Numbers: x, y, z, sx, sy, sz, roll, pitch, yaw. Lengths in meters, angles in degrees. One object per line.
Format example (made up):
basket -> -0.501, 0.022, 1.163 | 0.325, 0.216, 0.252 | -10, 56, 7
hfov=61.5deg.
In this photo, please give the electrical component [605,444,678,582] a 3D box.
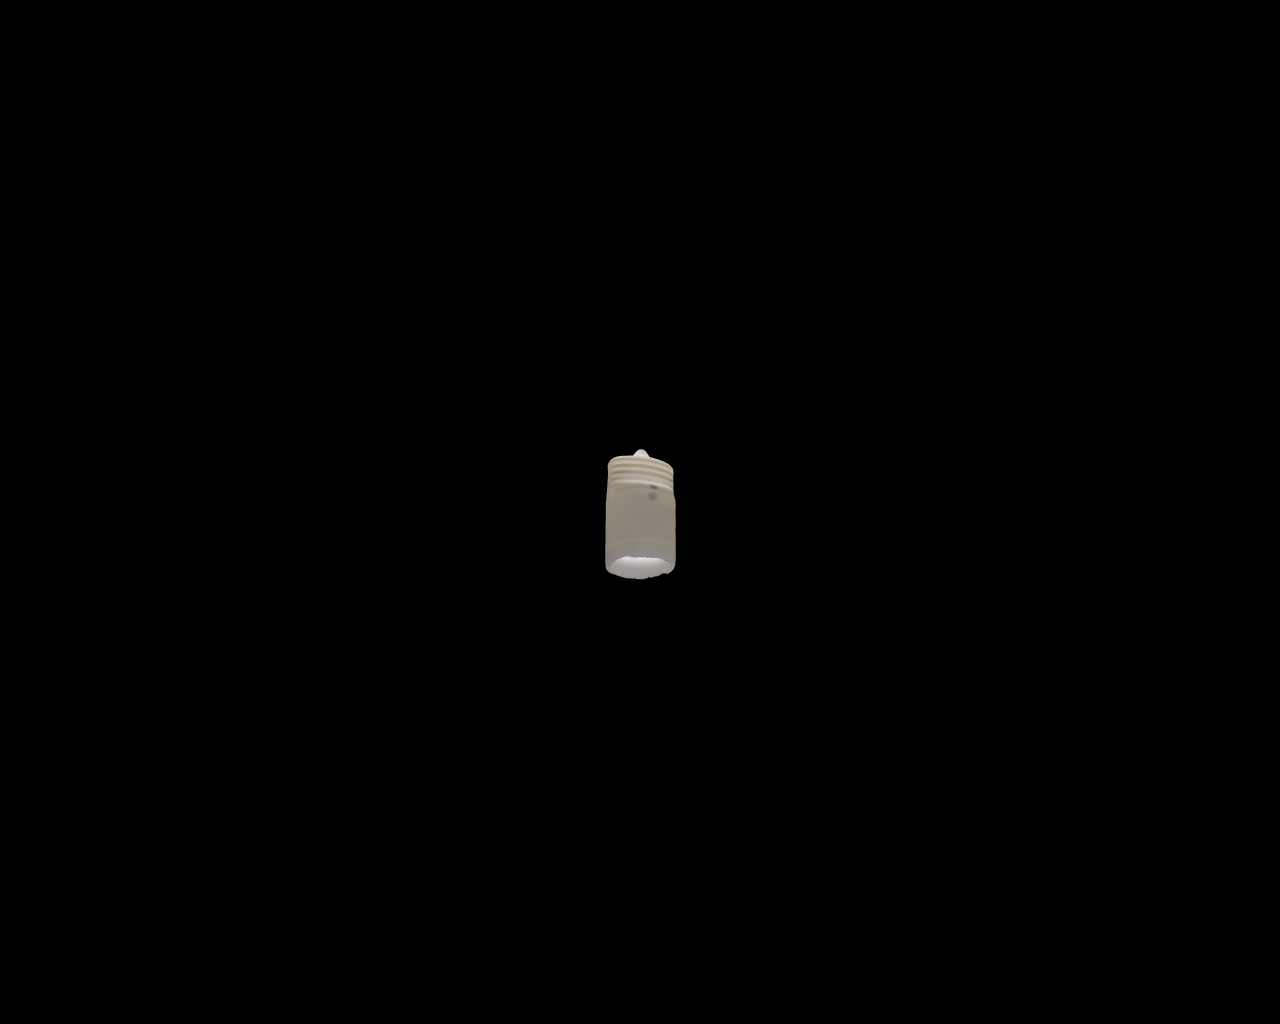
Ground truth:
electrical component -> 0.001, -0.003, 0.650 | 0.043, 0.081, 0.043 | 0, -22, 0
